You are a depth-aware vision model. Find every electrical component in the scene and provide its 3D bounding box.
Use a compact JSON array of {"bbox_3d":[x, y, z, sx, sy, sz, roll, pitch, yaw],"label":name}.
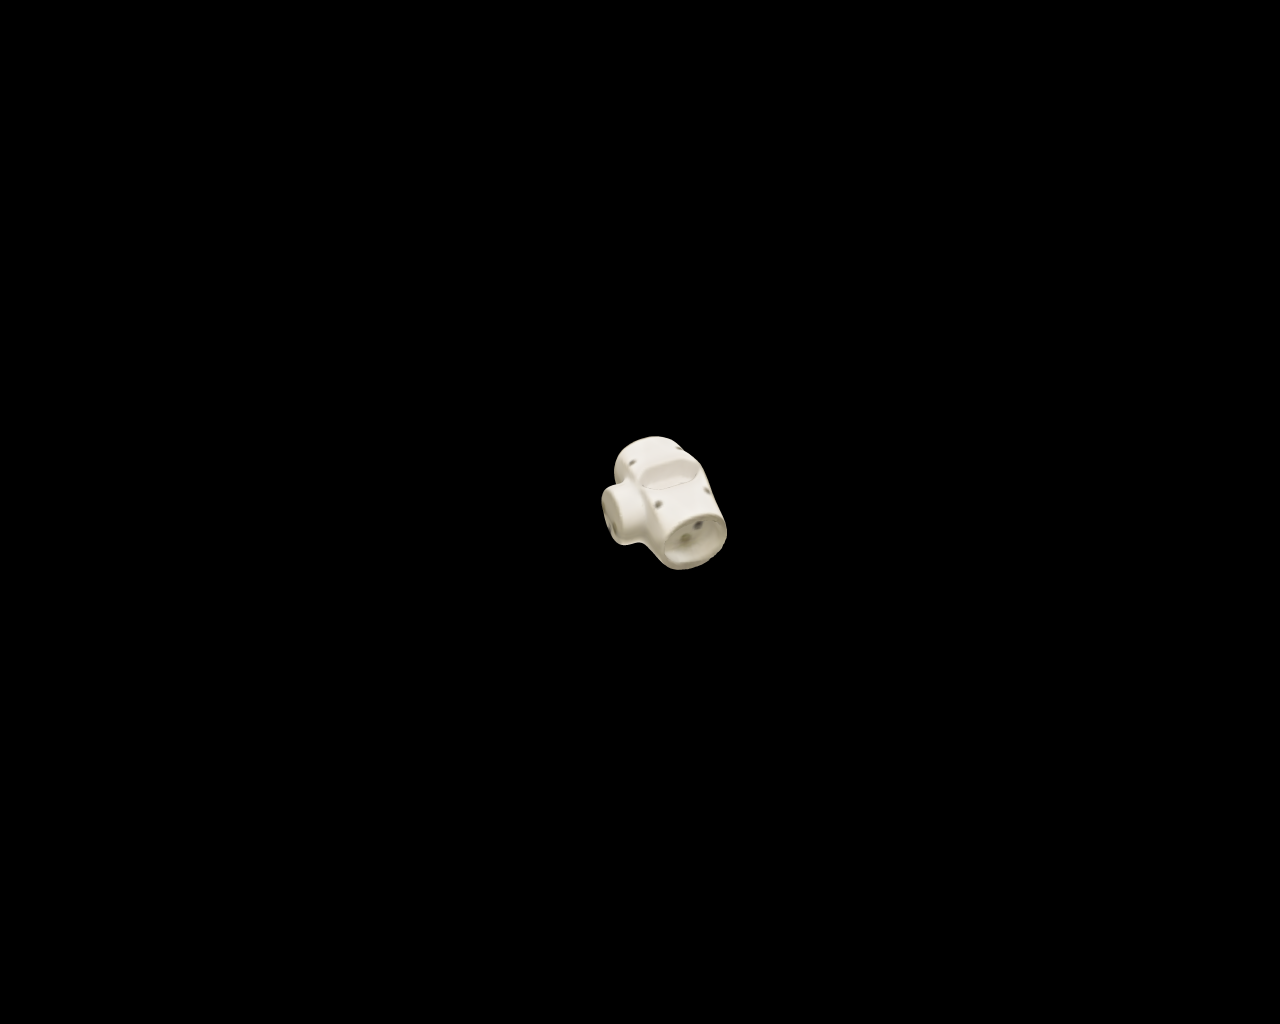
[{"bbox_3d":[0.001,-0.003,0.650,0.079,0.043,0.077,-15,47,-15],"label":"electrical component"}]
